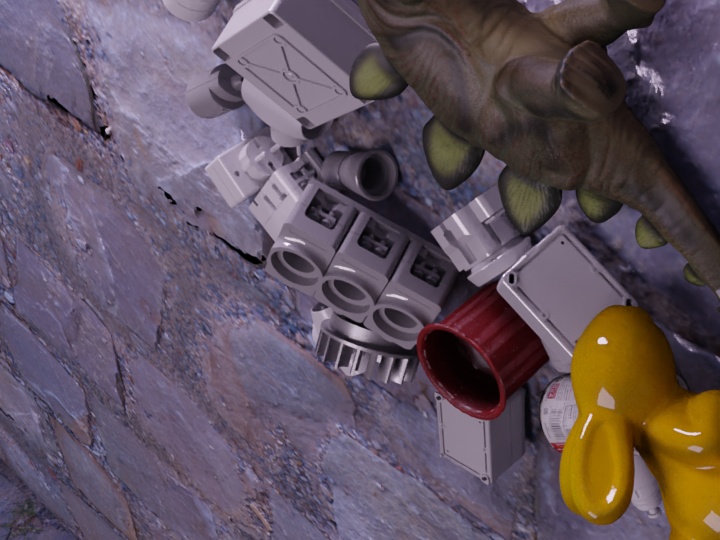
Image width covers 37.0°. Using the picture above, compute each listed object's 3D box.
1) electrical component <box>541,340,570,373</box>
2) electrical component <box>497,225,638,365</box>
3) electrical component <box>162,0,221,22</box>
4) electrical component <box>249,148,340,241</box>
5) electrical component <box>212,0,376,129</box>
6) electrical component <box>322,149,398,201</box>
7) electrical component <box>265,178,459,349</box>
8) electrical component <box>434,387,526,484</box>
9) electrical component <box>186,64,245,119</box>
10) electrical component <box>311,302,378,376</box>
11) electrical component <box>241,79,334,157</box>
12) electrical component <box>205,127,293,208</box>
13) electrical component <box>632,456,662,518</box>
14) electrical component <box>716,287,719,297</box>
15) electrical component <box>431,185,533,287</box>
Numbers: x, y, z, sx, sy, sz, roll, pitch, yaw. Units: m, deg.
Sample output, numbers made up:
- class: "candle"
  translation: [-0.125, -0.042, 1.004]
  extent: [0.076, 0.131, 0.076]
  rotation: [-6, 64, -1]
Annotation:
- class: "electrical component"
  translation: [0.158, 0.048, 0.845]
  extent: [0.035, 0.035, 0.061]
  rotation: [-13, 107, 58]
- class: "electrical component"
  translation: [0.154, 0.025, 0.787]
  extent: [0.096, 0.062, 0.061]
  rotation: [48, 176, 9]
- class: "electrical component"
  translation: [-0.177, -0.279, 0.954]
  extent: [0.138, 0.052, 0.074]
  rotation: [54, 150, -1]
- class: "electrical component"
  translation: [-0.059, -0.064, 1.015]
  extent: [0.055, 0.050, 0.089]
  rotation: [52, 150, 3]
- class: "electrical component"
  translation: [-0.042, -0.171, 0.838]
  extent: [0.109, 0.056, 0.109]
  rotation: [37, 156, -23]
- class: "electrical component"
  translation: [-0.003, -0.084, 0.927]
  extent: [0.065, 0.044, 0.044]
  rotation: [14, 132, 54]
- class: "electrical component"
  translation: [0.000, 0.000, 0.937]
  extent: [0.150, 0.061, 0.089]
  rotation: [29, 148, -1]
- class: "electrical component"
  translation: [0.112, 0.141, 0.972]
  extent: [0.062, 0.061, 0.096]
  rotation: [26, 135, 39]
- class: "electrical component"
  translation: [-0.127, -0.170, 1.008]
  extent: [0.081, 0.043, 0.043]
  rotation: [-6, 116, 56]
- class: "electrical component"
  translation: [-0.023, 0.064, 1.104]
  extent: [0.079, 0.044, 0.077]
  rotation: [-6, 116, 56]
- class: "electrical component"
  translation: [-0.062, -0.136, 0.952]
  extent: [0.077, 0.043, 0.079]
  rotation: [34, 145, 30]
- class: "electrical component"
  translation: [-0.097, -0.102, 1.013]
  extent: [0.047, 0.066, 0.077]
  rotation: [56, 150, -5]
- class: "electrical component"
  translation: [0.224, 0.166, 0.868]
  extent: [0.040, 0.040, 0.078]
  rotation: [-5, 118, 56]
- class: "electrical component"
  translation: [0.255, 0.012, 0.650]
  extent: [0.066, 0.055, 0.048]
  rotation: [56, 150, -4]
- class: "electrical component"
  translation: [0.097, -0.024, 0.832]
  extent: [0.057, 0.058, 0.078]
  rotation: [56, 150, 3]
